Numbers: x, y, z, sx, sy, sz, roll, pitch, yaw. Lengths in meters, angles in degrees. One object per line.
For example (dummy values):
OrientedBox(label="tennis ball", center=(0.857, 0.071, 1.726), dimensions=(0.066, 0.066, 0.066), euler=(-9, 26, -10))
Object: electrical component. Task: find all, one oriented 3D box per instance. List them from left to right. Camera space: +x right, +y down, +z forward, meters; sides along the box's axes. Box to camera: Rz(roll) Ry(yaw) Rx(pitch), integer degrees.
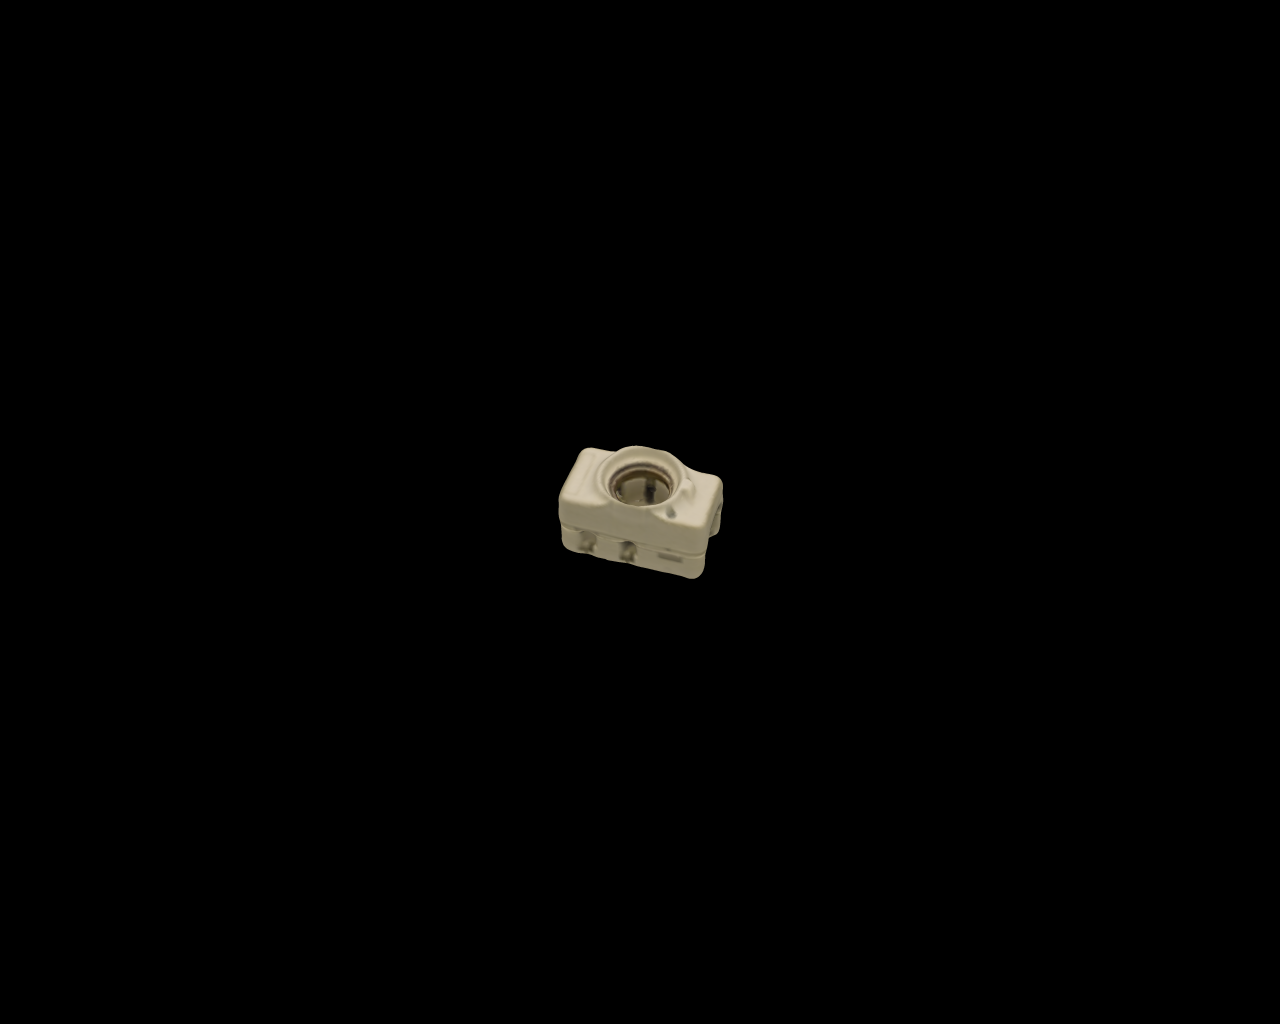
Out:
OrientedBox(label="electrical component", center=(0.001, -0.003, 0.650), dimensions=(0.089, 0.055, 0.050), euler=(13, 47, 12))
